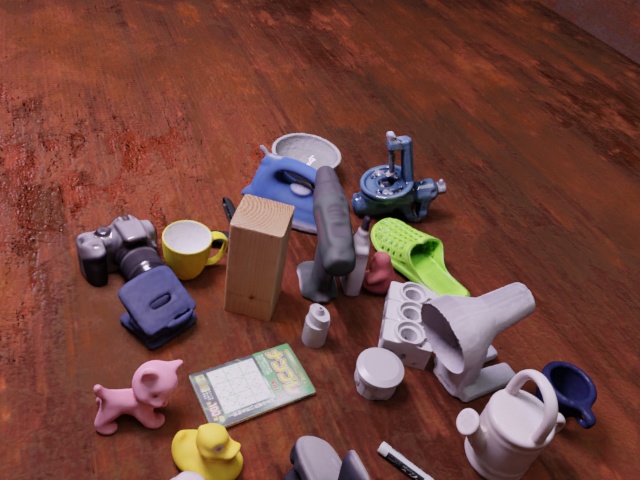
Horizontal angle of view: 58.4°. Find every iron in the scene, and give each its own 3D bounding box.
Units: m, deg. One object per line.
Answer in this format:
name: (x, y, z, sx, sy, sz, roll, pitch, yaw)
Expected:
iron: (-0.033, -0.108, 1.240, 0.258, 0.141, 0.119, 22, 41, 10)

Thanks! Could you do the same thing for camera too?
camera: (-0.347, 0.029, 1.030, 0.143, 0.101, 0.136, -19, 50, -32)

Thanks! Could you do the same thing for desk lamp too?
desk lamp: (0.256, 0.164, 0.949, 0.204, 0.213, 0.117, -12, 46, -26)

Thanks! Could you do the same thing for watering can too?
watering can: (0.287, 0.273, 0.847, 0.173, 0.194, 0.100, -17, 48, -30)

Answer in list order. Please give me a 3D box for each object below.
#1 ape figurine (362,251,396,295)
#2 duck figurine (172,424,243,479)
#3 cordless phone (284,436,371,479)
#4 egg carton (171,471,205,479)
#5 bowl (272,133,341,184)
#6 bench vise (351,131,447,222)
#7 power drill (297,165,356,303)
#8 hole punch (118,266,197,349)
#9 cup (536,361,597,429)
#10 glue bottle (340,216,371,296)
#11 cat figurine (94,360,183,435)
ape figurine: (0.116, 0.059, 1.127, 0.076, 0.092, 0.078, 33, 44, 22)
duck figurine: (-0.155, 0.287, 0.797, 0.104, 0.086, 0.077, 20, 41, 8)
cordless phone: (0.022, 0.303, 0.748, 0.094, 0.185, 0.147, -14, 47, -28)
egg carton: (-0.156, 0.369, 0.715, 0.150, 0.069, 0.107, 35, 45, 24)
bowl: (-0.036, -0.184, 1.380, 0.167, 0.075, 0.167, 8, 41, -6)
bench vise: (0.185, -0.149, 1.286, 0.208, 0.220, 0.121, -11, 46, -26)
power drill: (0.010, 0.004, 1.072, 0.076, 0.208, 0.229, 0, 42, -14)
hole punch: (-0.270, 0.110, 0.965, 0.101, 0.091, 0.109, 34, 44, 23)
cup: (0.405, 0.275, 0.953, 0.092, 0.095, 0.117, -4, 43, -19)
glue bottle: (0.072, 0.024, 1.093, 0.037, 0.173, 0.078, 3, 41, -12)
cat figurine: (-0.260, 0.216, 0.825, 0.128, 0.118, 0.067, -4, 43, -19)
